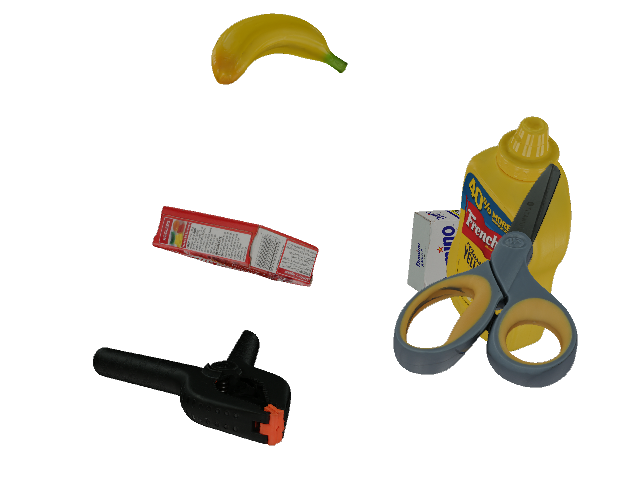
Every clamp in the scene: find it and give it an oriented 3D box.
[{"bbox_3d":[-0.081,0.123,0.932,0.164,0.036,0.210,-8,18,-37],"label":"clamp"}]

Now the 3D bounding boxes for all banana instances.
[{"bbox_3d":[-0.046,-0.179,0.980,0.070,0.037,0.197,41,32,20],"label":"banana"}]

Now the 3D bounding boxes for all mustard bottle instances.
[{"bbox_3d":[0.137,-0.011,0.768,0.058,0.096,0.192,-17,-39,-17],"label":"mustard bottle"}]

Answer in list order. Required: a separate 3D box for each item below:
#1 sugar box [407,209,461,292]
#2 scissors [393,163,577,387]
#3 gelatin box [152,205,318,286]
[{"bbox_3d":[0.193,0.010,1.265,0.176,0.093,0.048,-5,20,-24],"label":"sugar box"},{"bbox_3d":[0.116,0.016,0.562,0.096,0.016,0.201,23,42,32],"label":"scissors"},{"bbox_3d":[-0.053,0.005,0.691,0.073,0.030,0.089,12,-5,27],"label":"gelatin box"}]
